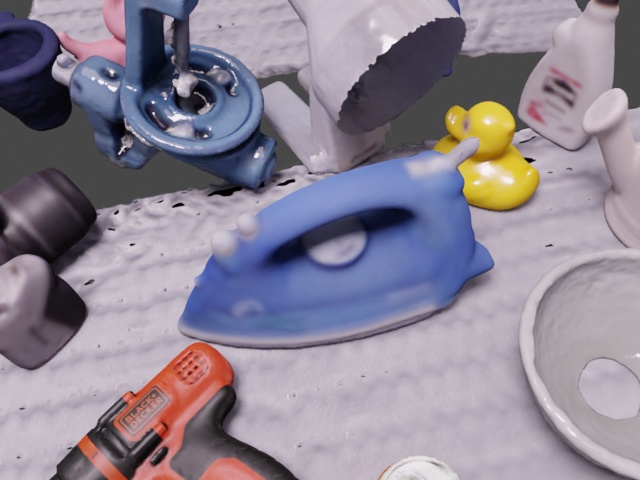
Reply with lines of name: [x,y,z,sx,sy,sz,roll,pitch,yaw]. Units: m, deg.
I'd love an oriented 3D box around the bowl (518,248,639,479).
bowl: [0.217,0.093,0.404,0.167,0.075,0.167,-1,56,2]

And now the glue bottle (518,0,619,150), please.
glue bottle: [0.233,-0.161,0.512,0.078,0.173,0.037,38,66,24]

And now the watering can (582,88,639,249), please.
watering can: [0.295,-0.072,0.438,0.173,0.194,0.101,-6,56,-1]

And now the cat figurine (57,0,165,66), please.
cat figurine: [-0.211,-0.218,0.602,0.128,0.118,0.067,-30,60,-16]

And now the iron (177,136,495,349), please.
iron: [0.004,0.002,0.434,0.258,0.141,0.118,-17,57,-9]

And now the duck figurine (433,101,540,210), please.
duck figurine: [0.152,-0.082,0.516,0.104,0.086,0.078,35,64,23]

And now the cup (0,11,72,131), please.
cup: [-0.300,-0.169,0.587,0.092,0.095,0.117,-21,58,-11]

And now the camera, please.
camera: [-0.248,0.005,0.466,0.143,0.101,0.137,33,64,22]

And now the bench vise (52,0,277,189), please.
bench vise: [-0.146,-0.134,0.482,0.207,0.220,0.121,1,57,3]

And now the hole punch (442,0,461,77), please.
hole punch: [0.094,-0.233,0.615,0.101,0.091,0.108,-4,56,0]

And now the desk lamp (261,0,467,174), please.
desk lamp: [0.014,-0.154,0.493,0.118,0.214,0.202,-31,61,-17]
